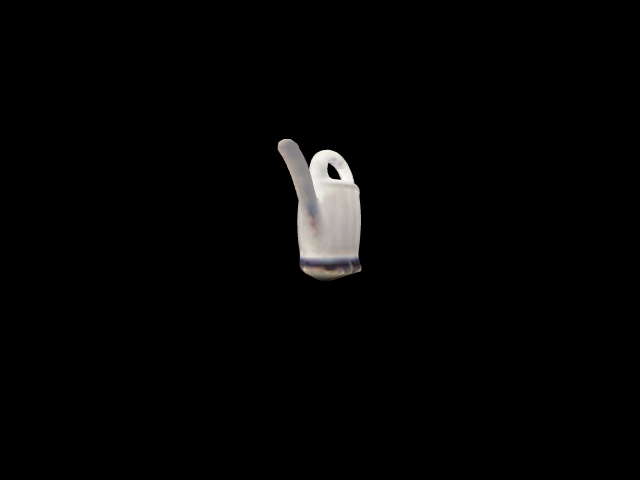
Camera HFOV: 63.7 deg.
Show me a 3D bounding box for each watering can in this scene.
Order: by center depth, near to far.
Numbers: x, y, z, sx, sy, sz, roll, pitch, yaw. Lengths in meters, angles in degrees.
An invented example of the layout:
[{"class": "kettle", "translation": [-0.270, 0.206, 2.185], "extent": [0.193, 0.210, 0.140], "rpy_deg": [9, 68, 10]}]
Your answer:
[{"class": "watering can", "translation": [0.003, -0.043, 0.850], "extent": [0.104, 0.225, 0.347], "rpy_deg": [-1, -2, 20]}]
